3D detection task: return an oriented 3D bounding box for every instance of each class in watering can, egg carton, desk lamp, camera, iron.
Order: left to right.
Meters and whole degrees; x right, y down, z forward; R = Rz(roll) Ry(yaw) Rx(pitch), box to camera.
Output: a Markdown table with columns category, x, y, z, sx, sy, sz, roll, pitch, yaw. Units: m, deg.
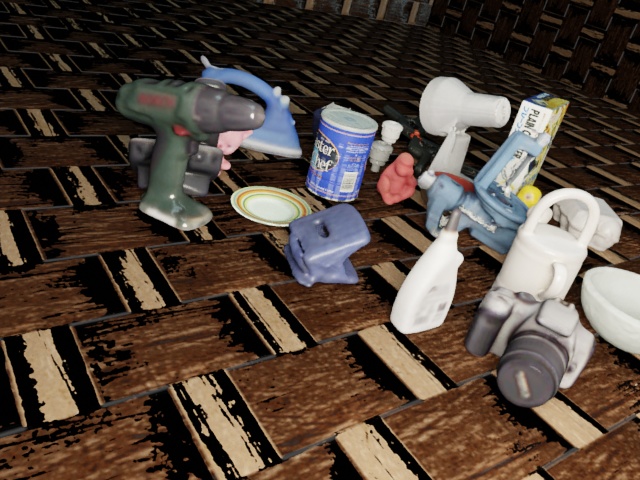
| category | x | y | z | sx | sy | sz | roll | pitch | yaw |
| --- | --- | --- | --- | --- | --- | --- | --- | --- | --- |
| iron | -0.144 | -0.270 | 1.154 | 0.258 | 0.141 | 0.119 | 19 | 29 | 7 |
| desk lamp | 0.293 | -0.212 | 1.183 | 0.118 | 0.213 | 0.202 | -12 | 38 | -39 |
| camera | 0.247 | 0.124 | 0.685 | 0.142 | 0.101 | 0.137 | 27 | 31 | 22 |
| watering can | 0.326 | 0.009 | 0.828 | 0.101 | 0.194 | 0.172 | 4 | 31 | -19 |
| egg carton | 0.530 | -0.040 | 1.141 | 0.107 | 0.069 | 0.150 | 12 | 29 | -4 |

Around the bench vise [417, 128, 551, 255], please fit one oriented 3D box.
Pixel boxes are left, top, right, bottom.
| category | x | y | z | sx | sy | sz | roll | pitch | yaw |
| --- | --- | --- | --- | --- | --- | --- | --- | --- | --- |
| bench vise | 0.277 | -0.088 | 0.950 | 0.207 | 0.220 | 0.121 | 9 | 29 | -10 |

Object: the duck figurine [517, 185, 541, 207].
| category | x | y | z | sx | sy | sz | roll | pitch | yaw |
| --- | --- | --- | --- | --- | --- | --- | --- | --- | --- |
| duck figurine | 0.393 | -0.066 | 1.105 | 0.077 | 0.086 | 0.104 | 9 | 29 | -11 |

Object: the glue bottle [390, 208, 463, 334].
| category | x | y | z | sx | sy | sz | roll | pitch | yaw |
| --- | --- | --- | --- | --- | --- | --- | --- | --- | --- |
| glue bottle | 0.144 | 0.038 | 0.714 | 0.078 | 0.173 | 0.037 | -6 | 35 | -32 |

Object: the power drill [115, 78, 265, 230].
| category | x | y | z | sx | sy | sz | roll | pitch | yaw |
| --- | --- | --- | --- | --- | --- | --- | --- | --- | --- |
| power drill | -0.189 | -0.126 | 0.809 | 0.229 | 0.208 | 0.076 | 24 | 30 | 16 |

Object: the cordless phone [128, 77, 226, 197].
| category | x | y | z | sx | sy | sz | roll | pitch | yaw |
| --- | --- | --- | --- | --- | --- | --- | --- | --- | --- |
| cordless phone | -0.221 | -0.172 | 0.898 | 0.148 | 0.185 | 0.094 | 3 | 31 | -21 |

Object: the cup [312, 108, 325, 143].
| category | x | y | z | sx | sy | sz | roll | pitch | yaw |
| --- | --- | --- | --- | --- | --- | --- | --- | --- | --- |
| cup | 0.029 | -0.206 | 1.171 | 0.092 | 0.095 | 0.117 | -3 | 33 | -29 |

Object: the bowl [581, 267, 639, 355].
| category | x | y | z | sx | sy | sz | roll | pitch | yaw |
| --- | --- | --- | --- | --- | --- | --- | --- | --- | --- |
| bowl | 0.449 | 0.113 | 0.826 | 0.167 | 0.075 | 0.167 | 12 | 29 | -6 |

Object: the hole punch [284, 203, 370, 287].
| category | x | y | z | sx | sy | sz | roll | pitch | yaw |
| --- | --- | --- | --- | --- | --- | --- | --- | --- | --- |
| hole punch | 0.007 | 0.003 | 0.796 | 0.101 | 0.091 | 0.108 | 2 | 31 | -21 |

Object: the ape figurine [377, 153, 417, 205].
| category | x | y | z | sx | sy | sz | roll | pitch | yaw |
| --- | --- | --- | --- | --- | --- | --- | --- | --- | --- |
| ape figurine | 0.149 | -0.120 | 1.079 | 0.078 | 0.092 | 0.076 | 10 | 29 | -9 |

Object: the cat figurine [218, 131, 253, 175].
| category | x | y | z | sx | sy | sz | roll | pitch | yaw |
| --- | --- | --- | --- | --- | --- | --- | --- | --- | --- |
| cat figurine | -0.187 | -0.180 | 1.000 | 0.127 | 0.118 | 0.067 | 21 | 29 | 12 |
